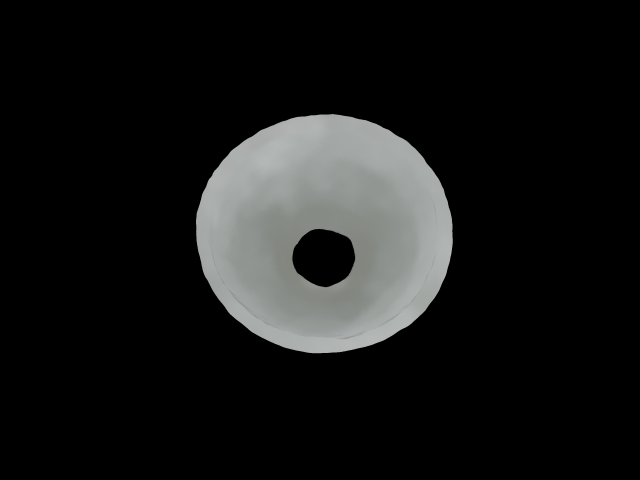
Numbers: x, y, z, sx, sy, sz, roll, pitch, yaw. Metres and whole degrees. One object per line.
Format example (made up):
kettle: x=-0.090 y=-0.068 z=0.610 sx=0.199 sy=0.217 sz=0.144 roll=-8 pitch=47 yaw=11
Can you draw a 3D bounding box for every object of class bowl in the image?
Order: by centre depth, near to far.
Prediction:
bowl: x=0.004 y=0.001 z=0.400 sx=0.167 sy=0.075 sz=0.167 roll=0 pitch=69 yaw=0
